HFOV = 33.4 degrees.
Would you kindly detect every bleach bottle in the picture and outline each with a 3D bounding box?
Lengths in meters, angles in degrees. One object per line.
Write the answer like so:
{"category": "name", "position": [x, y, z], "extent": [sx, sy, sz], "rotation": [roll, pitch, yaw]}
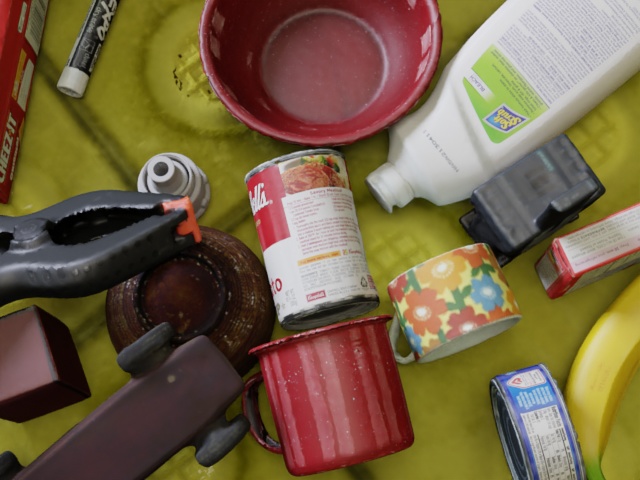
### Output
{"category": "bleach bottle", "position": [0.131, -0.112, 0.717], "extent": [0.251, 0.068, 0.102], "rotation": [-38, 77, -4]}

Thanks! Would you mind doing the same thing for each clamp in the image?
{"category": "clamp", "position": [-0.179, 0.014, 0.653], "extent": [0.210, 0.036, 0.164], "rotation": [-8, 33, 8]}

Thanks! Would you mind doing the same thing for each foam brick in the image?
{"category": "foam brick", "position": [-0.185, 0.079, 0.673], "extent": [0.051, 0.078, 0.053], "rotation": [-21, 74, -3]}

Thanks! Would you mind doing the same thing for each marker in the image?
{"category": "marker", "position": [-0.157, -0.159, 0.759], "extent": [0.020, 0.020, 0.121], "rotation": [17, 77, 6]}

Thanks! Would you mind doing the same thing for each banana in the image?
{"category": "banana", "position": [0.204, 0.064, 0.670], "extent": [0.070, 0.037, 0.198], "rotation": [29, 86, 40]}

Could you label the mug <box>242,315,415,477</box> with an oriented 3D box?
{"category": "mug", "position": [0.000, 0.100, 0.663], "extent": [0.117, 0.093, 0.081], "rotation": [-19, 80, 29]}

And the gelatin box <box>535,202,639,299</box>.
{"category": "gelatin box", "position": [0.187, 0.002, 0.680], "extent": [0.089, 0.073, 0.030], "rotation": [-23, 77, -4]}

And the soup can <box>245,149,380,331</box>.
{"category": "soup can", "position": [-0.005, 0.001, 0.690], "extent": [0.068, 0.068, 0.102], "rotation": [-14, 77, -2]}

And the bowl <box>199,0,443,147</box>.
{"category": "bowl", "position": [0.001, -0.130, 0.726], "extent": [0.162, 0.055, 0.162], "rotation": [-1, 74, 2]}

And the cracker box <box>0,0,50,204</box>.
{"category": "cracker box", "position": [-0.309, -0.120, 0.728], "extent": [0.214, 0.072, 0.164], "rotation": [7, 76, 4]}

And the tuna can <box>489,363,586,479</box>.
{"category": "tuna can", "position": [0.131, 0.120, 0.648], "extent": [0.033, 0.086, 0.086], "rotation": [-15, 76, -1]}
